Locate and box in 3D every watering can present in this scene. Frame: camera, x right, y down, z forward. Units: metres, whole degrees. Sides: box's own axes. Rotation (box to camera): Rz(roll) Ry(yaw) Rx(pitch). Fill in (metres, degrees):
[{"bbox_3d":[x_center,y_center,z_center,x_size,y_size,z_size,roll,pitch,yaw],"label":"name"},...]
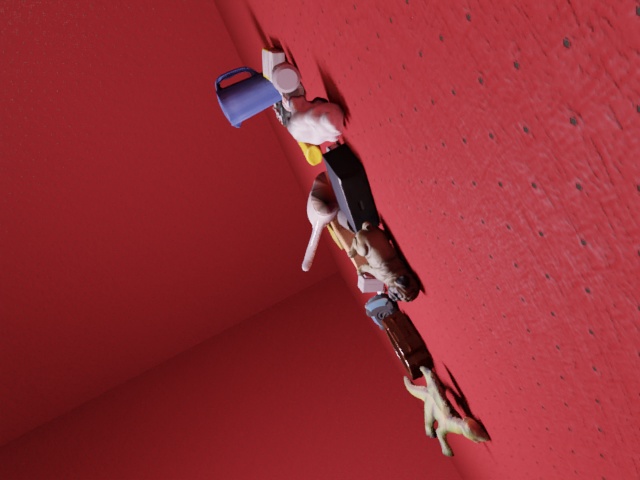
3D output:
[{"bbox_3d":[0.005,-0.083,1.648,0.221,0.104,0.353,112,171,-72],"label":"watering can"}]

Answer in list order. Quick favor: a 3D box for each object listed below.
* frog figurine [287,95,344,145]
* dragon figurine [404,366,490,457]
[{"bbox_3d":[0.002,-0.262,1.176,0.136,0.121,0.162,20,-160,-43],"label":"frog figurine"},{"bbox_3d":[0.350,0.472,1.540,0.416,0.123,0.238,42,149,53],"label":"dragon figurine"}]
